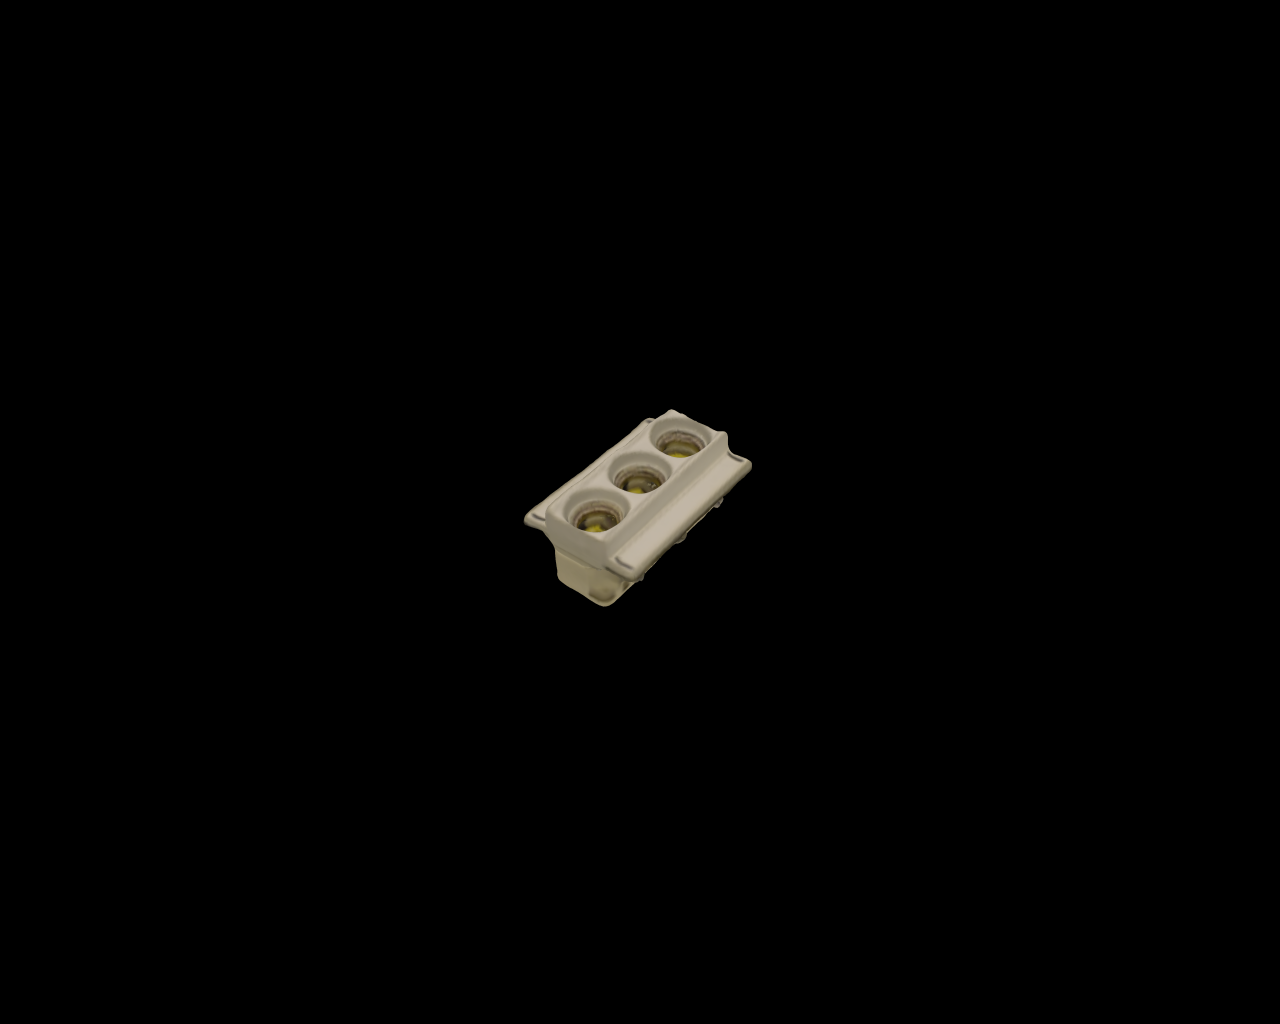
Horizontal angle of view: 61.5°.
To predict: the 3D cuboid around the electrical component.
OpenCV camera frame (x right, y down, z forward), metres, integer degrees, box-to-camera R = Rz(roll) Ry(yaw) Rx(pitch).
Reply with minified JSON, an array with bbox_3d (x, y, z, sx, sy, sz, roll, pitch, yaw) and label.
[{"bbox_3d":[0.001,-0.003,0.650,0.079,0.063,0.121,27,50,26],"label":"electrical component"}]
